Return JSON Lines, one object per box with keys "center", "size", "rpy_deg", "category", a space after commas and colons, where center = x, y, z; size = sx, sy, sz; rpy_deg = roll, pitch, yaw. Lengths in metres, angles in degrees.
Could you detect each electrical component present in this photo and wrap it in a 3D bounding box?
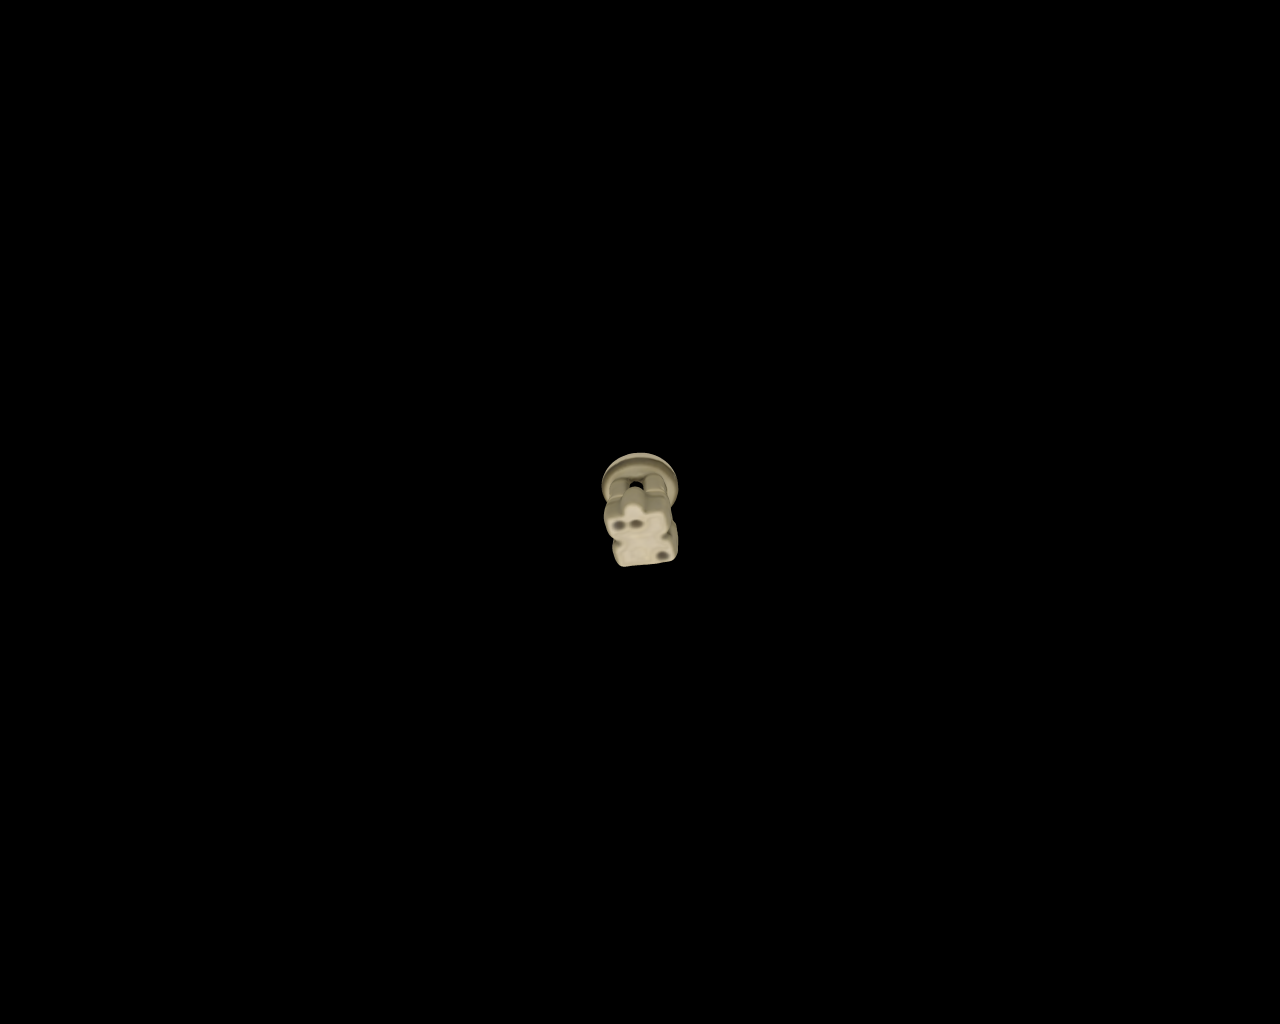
{"center": [0.001, -0.003, 0.650], "size": [0.048, 0.066, 0.055], "rpy_deg": [-7, 43, 7], "category": "electrical component"}
